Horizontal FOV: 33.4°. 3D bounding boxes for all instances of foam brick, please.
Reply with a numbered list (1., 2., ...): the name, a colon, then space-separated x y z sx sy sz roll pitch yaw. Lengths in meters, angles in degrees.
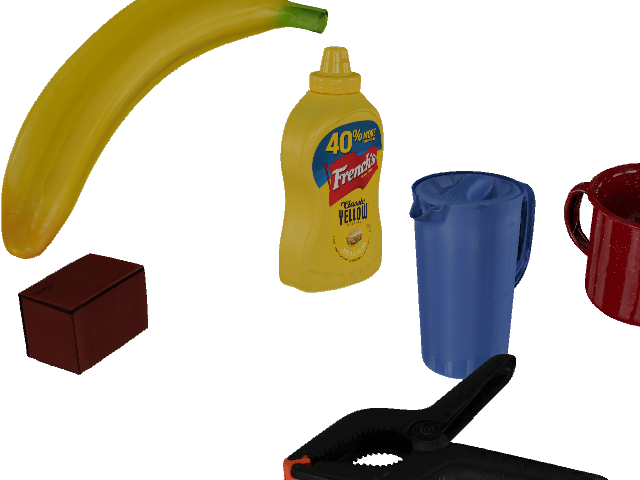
1. foam brick: -0.168 0.050 0.763 0.053 0.051 0.078 13 29 29

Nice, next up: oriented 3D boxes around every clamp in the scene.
1. clamp: 0.076 0.140 0.747 0.210 0.036 0.164 -6 28 -6

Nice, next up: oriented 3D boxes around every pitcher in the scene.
1. pitcher: 0.188 0.040 1.318 0.149 0.243 0.145 2 22 9

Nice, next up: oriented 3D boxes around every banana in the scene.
1. banana: -0.086 -0.074 0.502 0.070 0.197 0.037 38 -23 24

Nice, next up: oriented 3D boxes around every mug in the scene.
1. mug: 0.214 0.000 0.724 0.093 0.081 0.117 -27 40 -35

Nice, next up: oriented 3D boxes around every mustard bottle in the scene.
1. mustard bottle: 0.010 -0.059 0.863 0.096 0.192 0.058 -15 23 -40
